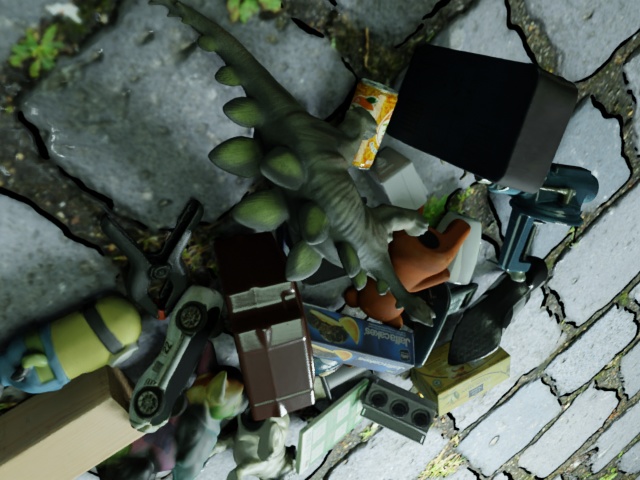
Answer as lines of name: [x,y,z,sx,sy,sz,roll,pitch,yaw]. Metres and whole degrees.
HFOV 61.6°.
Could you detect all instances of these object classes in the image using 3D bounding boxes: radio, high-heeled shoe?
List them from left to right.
radio: [0.186,-0.156,0.658,0.073,0.230,0.131,8,109,-33]
high-heeled shoe: [0.330,0.129,1.016,0.248,0.086,0.145,-49,171,21]

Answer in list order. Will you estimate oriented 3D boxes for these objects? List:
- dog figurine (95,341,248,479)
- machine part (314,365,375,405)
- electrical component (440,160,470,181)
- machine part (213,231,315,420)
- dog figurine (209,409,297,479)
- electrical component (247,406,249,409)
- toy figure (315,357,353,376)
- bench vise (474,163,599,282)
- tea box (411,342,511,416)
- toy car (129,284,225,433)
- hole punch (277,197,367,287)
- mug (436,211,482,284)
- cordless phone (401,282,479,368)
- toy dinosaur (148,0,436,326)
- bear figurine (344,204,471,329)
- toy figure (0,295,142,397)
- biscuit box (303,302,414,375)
dog figurine: [-0.205,0.255,0.775,0.191,0.109,0.219,15,106,-32]
machine part: [0.032,0.233,0.935,0.139,0.039,0.084,-26,120,-10]
electrical component: [0.207,-0.139,0.796,0.102,0.045,0.078,33,101,-39]
machine part: [-0.071,0.105,0.682,0.087,0.202,0.200,-12,118,-10]
dog figurine: [-0.080,0.335,0.909,0.172,0.121,0.190,-46,144,7]
electrical component: [-0.073,0.222,0.810,0.048,0.075,0.119,17,132,-25]
toy figure: [0.030,0.185,0.886,0.154,0.058,0.064,-6,101,-24]
bench vise: [0.342,-0.042,0.886,0.223,0.129,0.240,0,113,-28]
tea box: [0.271,0.251,1.039,0.170,0.098,0.068,-22,126,-14]
toy car: [-0.187,0.156,0.708,0.201,0.056,0.073,-64,161,-9]
hole punch: [-0.002,-0.002,0.751,0.142,0.092,0.115,-13,94,-19]
mug: [0.230,0.011,0.882,0.109,0.081,0.107,5,107,-33]
cordless phone: [0.211,0.136,0.956,0.184,0.089,0.146,-6,123,-48]
toy dinosaur: [-0.015,-0.083,0.603,0.471,0.105,0.198,54,42,-4]
bear figurine: [0.130,0.044,0.837,0.120,0.132,0.195,30,138,2]
toy figure: [-0.308,0.129,0.654,0.180,0.082,0.089,-16,127,-17]
biscuit box: [0.048,0.156,0.833,0.202,0.059,0.063,17,146,-18]
